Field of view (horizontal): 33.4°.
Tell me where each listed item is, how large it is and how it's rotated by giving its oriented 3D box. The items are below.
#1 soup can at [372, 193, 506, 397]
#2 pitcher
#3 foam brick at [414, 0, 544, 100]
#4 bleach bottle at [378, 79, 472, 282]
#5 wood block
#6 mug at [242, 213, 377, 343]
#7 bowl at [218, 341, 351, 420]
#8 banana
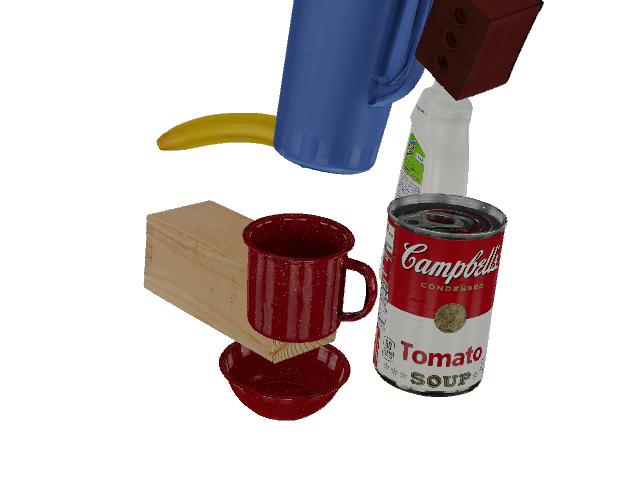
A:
[{"bbox_3d":[0.068,0.031,0.623,0.068,0.102,0.068,4,21,-2],"label":"soup can"},{"bbox_3d":[0.034,-0.190,1.055,0.145,0.243,0.149,12,18,-1],"label":"pitcher"},{"bbox_3d":[0.108,-0.145,0.738,0.051,0.053,0.078,-25,-28,-28],"label":"foam brick"},{"bbox_3d":[0.121,-0.058,1.135,0.068,0.251,0.103,0,23,-22],"label":"bleach bottle"},{"bbox_3d":[-0.083,0.037,1.098,0.206,0.090,0.090,24,28,39],"label":"wood block"},{"bbox_3d":[-0.009,0.035,0.889,0.117,0.081,0.093,11,26,15],"label":"mug"},{"bbox_3d":[-0.045,0.174,1.313,0.162,0.055,0.162,3,23,-2],"label":"bowl"},{"bbox_3d":[-0.101,-0.130,1.311,0.198,0.037,0.069,6,40,15],"label":"banana"}]
